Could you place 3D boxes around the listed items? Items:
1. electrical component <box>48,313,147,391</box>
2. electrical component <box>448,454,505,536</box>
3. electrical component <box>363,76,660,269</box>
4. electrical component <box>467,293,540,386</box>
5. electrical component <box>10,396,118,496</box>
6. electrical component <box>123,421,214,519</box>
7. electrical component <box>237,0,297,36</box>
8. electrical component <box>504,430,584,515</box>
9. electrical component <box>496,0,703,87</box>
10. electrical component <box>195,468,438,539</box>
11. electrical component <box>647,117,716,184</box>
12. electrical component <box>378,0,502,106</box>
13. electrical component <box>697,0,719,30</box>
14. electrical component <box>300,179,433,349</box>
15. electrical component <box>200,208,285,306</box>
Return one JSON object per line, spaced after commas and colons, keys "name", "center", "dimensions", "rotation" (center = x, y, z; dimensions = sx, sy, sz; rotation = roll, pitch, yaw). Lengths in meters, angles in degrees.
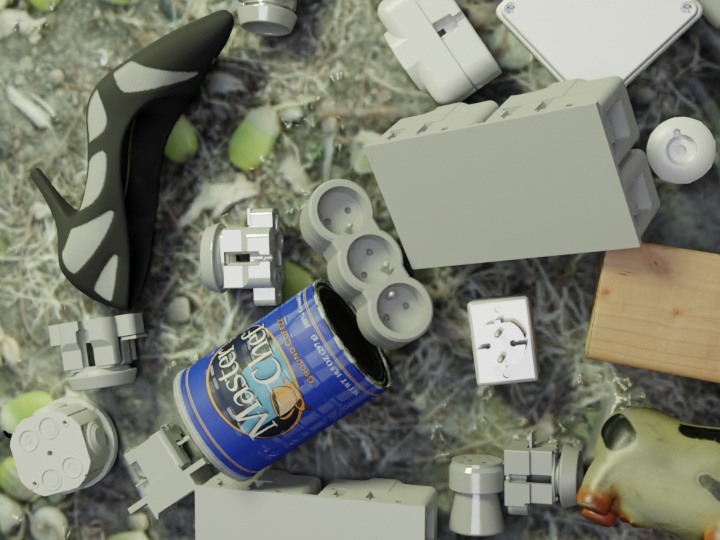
{"name": "electrical component", "center": [-0.219, 0.069, 0.903], "dimensions": [0.078, 0.058, 0.057], "rotation": [-9, 88, 12]}
{"name": "electrical component", "center": [0.092, 0.177, 0.849], "dimensions": [0.045, 0.045, 0.055], "rotation": [1, 93, 12]}
{"name": "electrical component", "center": [0.110, -0.068, 0.778], "dimensions": [0.186, 0.060, 0.105], "rotation": [-6, 117, 37]}
{"name": "electrical component", "center": [0.109, 0.055, 0.823], "dimensions": [0.047, 0.077, 0.065], "rotation": [-7, 92, 12]}
{"name": "electrical component", "center": [-0.253, 0.151, 0.917], "dimensions": [0.080, 0.051, 0.080], "rotation": [1, 93, 12]}
{"name": "electrical component", "center": [-0.161, 0.166, 0.904], "dimensions": [0.081, 0.042, 0.063], "rotation": [-35, 82, 11]}
{"name": "electrical component", "center": [-0.073, -0.220, 0.863], "dimensions": [0.066, 0.048, 0.055], "rotation": [4, 87, 12]}
{"name": "electrical component", "center": [0.144, 0.159, 0.838], "dimensions": [0.055, 0.048, 0.066], "rotation": [0, 93, 19]}
{"name": "electrical component", "center": [0.178, -0.190, 0.806], "dimensions": [0.109, 0.056, 0.108], "rotation": [-43, 84, 11]}
{"name": "electrical component", "center": [-0.034, 0.223, 0.864], "dimensions": [0.186, 0.060, 0.105], "rotation": [2, 97, 15]}
{"name": "electrical component", "center": [0.236, -0.087, 0.796], "dimensions": [0.048, 0.062, 0.048], "rotation": [1, 93, 12]}
{"name": "electrical component", "center": [0.059, -0.176, 0.833], "dimensions": [0.059, 0.054, 0.095], "rotation": [-34, 86, 11]}
{"name": "electrical component", "center": [0.259, -0.214, 0.796], "dimensions": [0.040, 0.040, 0.078], "rotation": [-42, 84, 11]}
{"name": "electrical component", "center": [0.000, 0.000, 0.849], "dimensions": [0.052, 0.074, 0.138], "rotation": [-30, 86, -18]}
{"name": "electrical component", "center": [-0.095, -0.010, 0.873], "dimensions": [0.057, 0.058, 0.078], "rotation": [-1, 93, 9]}
